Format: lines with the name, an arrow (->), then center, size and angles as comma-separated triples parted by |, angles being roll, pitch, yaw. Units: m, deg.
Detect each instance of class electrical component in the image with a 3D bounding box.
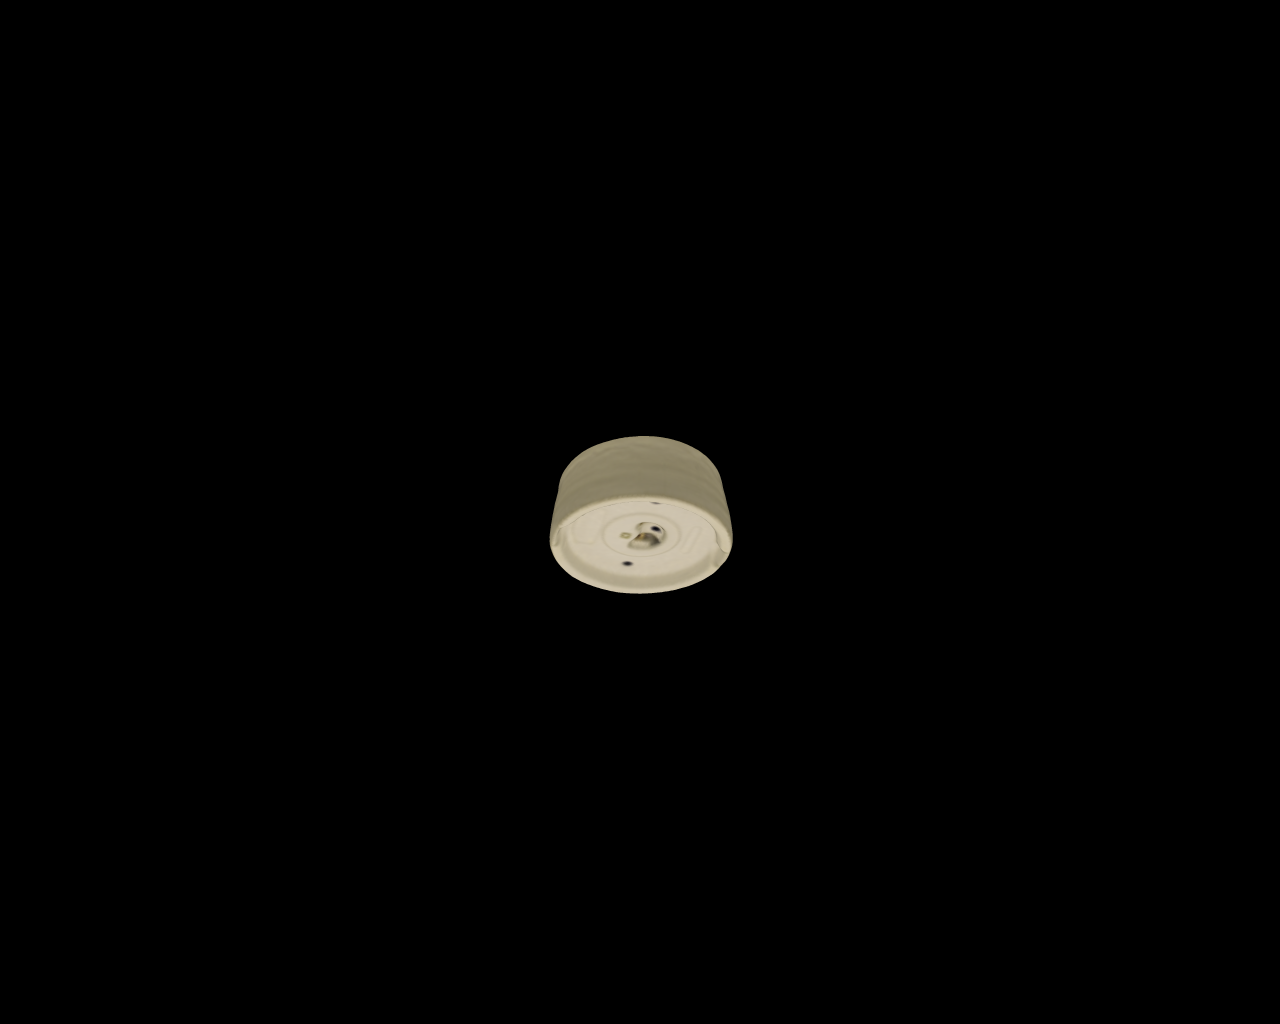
electrical component -> 0.001, -0.003, 0.650 | 0.108, 0.060, 0.108 | 0, -35, 0
